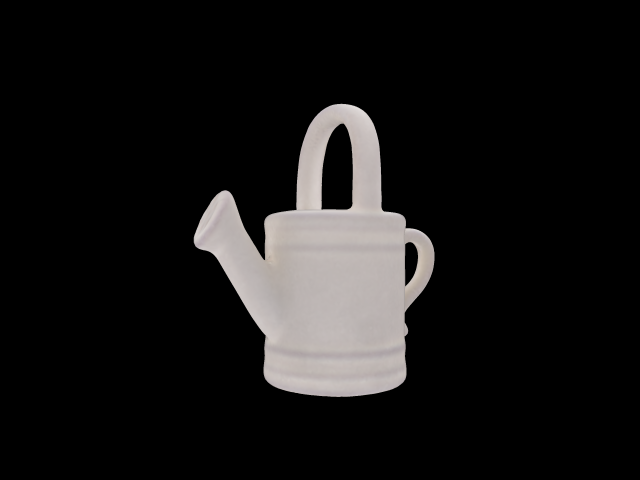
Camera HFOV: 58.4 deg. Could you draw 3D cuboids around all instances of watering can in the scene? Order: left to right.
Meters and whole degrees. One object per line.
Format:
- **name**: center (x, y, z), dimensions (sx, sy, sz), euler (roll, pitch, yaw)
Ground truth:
- **watering can**: center (0.005, 0.001, 0.398), dimensions (0.100, 0.194, 0.173), euler (0, 0, 42)
